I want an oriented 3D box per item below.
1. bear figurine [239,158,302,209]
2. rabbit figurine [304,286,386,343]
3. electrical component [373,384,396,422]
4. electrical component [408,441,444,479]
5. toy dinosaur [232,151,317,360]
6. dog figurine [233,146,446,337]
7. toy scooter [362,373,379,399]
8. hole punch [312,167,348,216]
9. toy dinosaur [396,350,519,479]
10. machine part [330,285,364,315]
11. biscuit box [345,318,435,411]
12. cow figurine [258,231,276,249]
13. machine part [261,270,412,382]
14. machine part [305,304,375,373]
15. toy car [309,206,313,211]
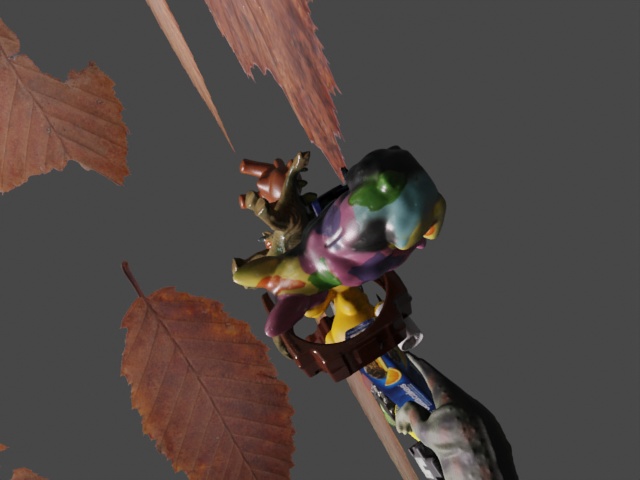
[{"bbox_3d":[-0.108,-0.116,1.153,0.196,0.132,0.120,-132,44,-79],"label":"bear figurine"},{"bbox_3d":[0.050,0.114,1.007,0.122,0.162,0.173,45,-149,-76],"label":"rabbit figurine"},{"bbox_3d":[0.134,0.319,1.040,0.094,0.021,0.063,62,171,-11],"label":"electrical component"},{"bbox_3d":[0.192,0.361,0.883,0.075,0.048,0.119,55,164,20],"label":"electrical component"},{"bbox_3d":[-0.062,0.049,1.038,0.105,0.198,0.470,-125,43,-53],"label":"toy dinosaur"},{"bbox_3d":[0.014,0.010,0.583,0.108,0.219,0.191,55,171,12],"label":"dog figurine"},{"bbox_3d":[0.133,0.313,1.332,0.135,0.075,0.183,56,167,24],"label":"toy scooter"},{"bbox_3d":[0.045,-0.024,0.724,0.142,0.092,0.116,58,175,-4],"label":"hole punch"},{"bbox_3d":[0.213,0.306,0.736,0.192,0.131,0.405,-48,53,45],"label":"toy dinosaur"},{"bbox_3d":[0.069,0.156,1.186,0.079,0.079,0.243,54,169,36],"label":"machine part"},{"bbox_3d":[0.126,0.224,0.927,0.202,0.063,0.059,46,-153,-24],"label":"biscuit box"},{"bbox_3d":[-0.086,0.004,1.405,0.085,0.127,0.195,56,173,12],"label":"cow figurine"},{"bbox_3d":[0.027,0.104,0.848,0.202,0.201,0.087,53,171,38],"label":"machine part"},{"bbox_3d":[0.057,0.205,1.123,0.056,0.179,0.179,58,172,36],"label":"machine part"},{"bbox_3d":[-0.002,-0.003,1.152,0.089,0.053,0.201,-127,15,-62],"label":"toy car"}]
